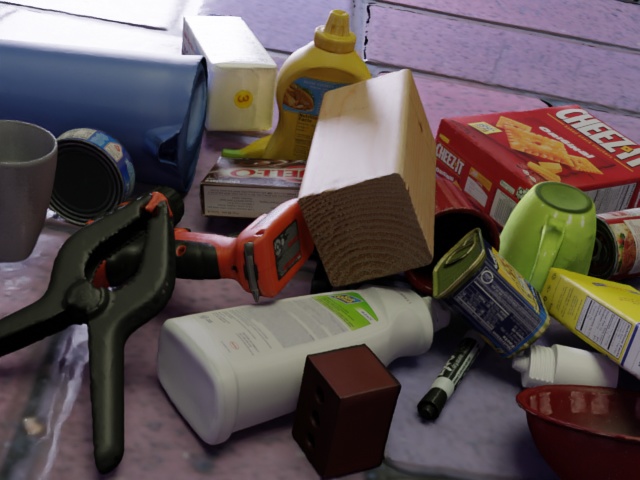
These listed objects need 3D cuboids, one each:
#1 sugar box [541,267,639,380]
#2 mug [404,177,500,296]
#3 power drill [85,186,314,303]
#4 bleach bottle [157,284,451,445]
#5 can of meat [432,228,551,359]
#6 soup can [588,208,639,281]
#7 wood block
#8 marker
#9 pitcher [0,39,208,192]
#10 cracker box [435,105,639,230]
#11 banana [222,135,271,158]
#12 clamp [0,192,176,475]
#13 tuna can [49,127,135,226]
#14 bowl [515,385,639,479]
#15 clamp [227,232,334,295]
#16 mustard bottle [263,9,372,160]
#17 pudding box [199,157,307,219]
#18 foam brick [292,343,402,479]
[{"bbox_3d":[0.264,0.076,0.879,0.093,0.048,0.176,12,11,-23],"label":"sugar box"},{"bbox_3d":[0.118,-0.001,0.995,0.117,0.093,0.081,33,17,-28],"label":"mug"},{"bbox_3d":[-0.104,-0.001,0.896,0.188,0.057,0.184,-1,24,21],"label":"power drill"},{"bbox_3d":[0.005,0.083,0.837,0.250,0.068,0.103,-10,34,-33],"label":"bleach bottle"},{"bbox_3d":[0.145,0.046,0.904,0.084,0.057,0.102,43,15,-6],"label":"can of meat"},{"bbox_3d":[0.306,0.004,1.054,0.102,0.068,0.069,-7,37,-28],"label":"soup can"},{"bbox_3d":[0.047,-0.060,0.936,0.090,0.091,0.206,-14,29,16],"label":"wood block"},{"bbox_3d":[0.108,0.109,0.870,0.020,0.020,0.121,23,34,17],"label":"marker"},{"bbox_3d":[-0.232,-0.132,1.045,0.243,0.149,0.145,9,73,1],"label":"pitcher"},{"bbox_3d":[0.252,-0.079,1.164,0.213,0.072,0.164,-10,39,-32],"label":"cracker box"},{"bbox_3d":[-0.019,-0.119,1.169,0.070,0.037,0.197,30,36,25],"label":"banana"},{"bbox_3d":[-0.161,0.058,0.774,0.165,0.036,0.209,30,67,19],"label":"clamp"},{"bbox_3d":[-0.211,-0.058,0.965,0.086,0.086,0.033,16,30,6],"label":"tuna can"},{"bbox_3d":[0.221,0.150,0.776,0.162,0.055,0.162,5,4,-1],"label":"bowl"},{"bbox_3d":[-0.006,0.001,0.986,0.120,0.039,0.171,26,31,22],"label":"clamp"},{"bbox_3d":[0.002,-0.134,1.053,0.096,0.192,0.058,8,31,-7],"label":"mustard bottle"},{"bbox_3d":[-0.051,-0.050,1.018,0.113,0.039,0.090,1,19,7],"label":"pudding box"},{"bbox_3d":[0.017,0.122,0.765,0.051,0.078,0.053,-9,36,-29],"label":"foam brick"}]
